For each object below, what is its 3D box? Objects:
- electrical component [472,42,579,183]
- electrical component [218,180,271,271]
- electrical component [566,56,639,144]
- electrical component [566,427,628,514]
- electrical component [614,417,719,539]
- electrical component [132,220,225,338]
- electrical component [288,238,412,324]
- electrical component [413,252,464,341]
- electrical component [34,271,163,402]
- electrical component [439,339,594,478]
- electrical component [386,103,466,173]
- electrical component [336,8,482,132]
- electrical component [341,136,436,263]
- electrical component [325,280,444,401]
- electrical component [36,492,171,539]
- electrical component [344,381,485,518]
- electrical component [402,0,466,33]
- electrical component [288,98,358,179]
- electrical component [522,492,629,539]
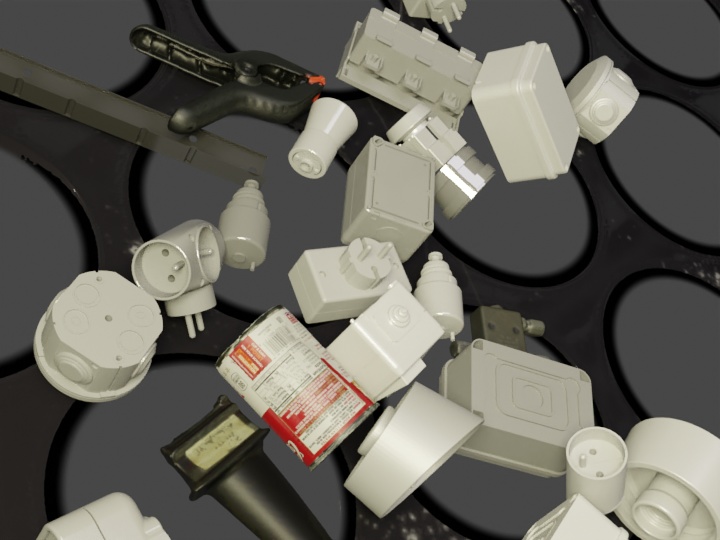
[{"bbox_3d":[0.157,-0.146,1.002,0.113,0.057,0.078,60,39,-34],"label":"electrical component"},{"bbox_3d":[-0.090,-0.037,0.840,0.040,0.040,0.078,18,52,-17],"label":"electrical component"},{"bbox_3d":[0.239,-0.171,1.087,0.051,0.080,0.080,36,49,-11],"label":"electrical component"},{"bbox_3d":[0.176,0.156,0.802,0.043,0.081,0.043,-5,50,6],"label":"electrical component"},{"bbox_3d":[0.244,0.176,0.840,0.108,0.108,0.060,44,55,4],"label":"electrical component"},{"bbox_3d":[-0.126,0.009,0.777,0.077,0.044,0.079,-50,130,-73],"label":"electrical component"},{"bbox_3d":[0.000,0.000,0.841,0.083,0.075,0.047,-7,63,-32],"label":"electrical component"},{"bbox_3d":[0.064,0.020,0.886,0.040,0.040,0.078,14,53,-20],"label":"electrical component"},{"bbox_3d":[-0.177,0.044,0.729,0.080,0.051,0.080,14,53,-20],"label":"electrical component"},{"bbox_3d":[0.121,0.111,0.846,0.113,0.057,0.078,18,52,-18],"label":"electrical component"},{"bbox_3d":[0.057,-0.117,0.972,0.055,0.048,0.066,48,49,-3],"label":"electrical component"},{"bbox_3d":[0.048,-0.187,1.002,0.121,0.063,0.078,24,50,-13],"label":"electrical component"},{"bbox_3d":[0.023,-0.062,0.905,0.062,0.061,0.096,18,52,-18],"label":"electrical component"},{"bbox_3d":[0.017,0.058,0.797,0.061,0.096,0.062,47,49,3],"label":"electrical component"},{"bbox_3d":[-0.145,0.187,0.649,0.059,0.053,0.095,-21,71,-37],"label":"electrical component"},{"bbox_3d":[0.036,0.129,0.761,0.064,0.099,0.099,35,49,4],"label":"electrical component"},{"bbox_3d":[0.083,-0.274,1.078,0.047,0.065,0.076,-3,61,-31],"label":"electrical component"},{"bbox_3d":[-0.034,-0.110,0.920,0.044,0.044,0.065,32,54,-7],"label":"electrical component"},{"bbox_3d":[0.138,0.225,0.765,0.057,0.078,0.113,41,49,6],"label":"electrical component"}]
